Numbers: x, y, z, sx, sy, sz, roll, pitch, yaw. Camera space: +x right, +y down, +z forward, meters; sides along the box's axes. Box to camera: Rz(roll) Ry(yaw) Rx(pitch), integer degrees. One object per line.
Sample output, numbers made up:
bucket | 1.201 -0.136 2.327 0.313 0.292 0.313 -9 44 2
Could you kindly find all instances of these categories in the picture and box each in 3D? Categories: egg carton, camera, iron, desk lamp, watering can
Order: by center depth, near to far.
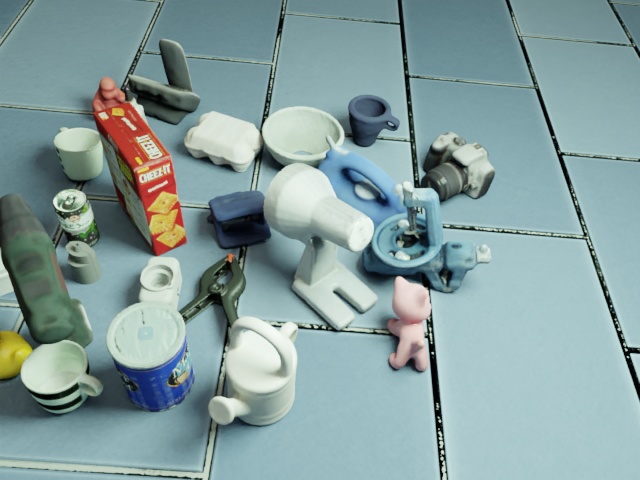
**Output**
watering can | -0.083 0.179 0.789 0.101 0.194 0.173 10 50 3
desk lamp | 0.009 0.003 0.932 0.118 0.213 0.202 -35 61 -29
iron | 0.094 -0.088 1.064 0.257 0.141 0.119 34 55 21
camera | 0.261 -0.145 1.155 0.137 0.101 0.143 -28 58 -26
egg carton | -0.196 -0.203 1.177 0.150 0.069 0.107 18 51 10

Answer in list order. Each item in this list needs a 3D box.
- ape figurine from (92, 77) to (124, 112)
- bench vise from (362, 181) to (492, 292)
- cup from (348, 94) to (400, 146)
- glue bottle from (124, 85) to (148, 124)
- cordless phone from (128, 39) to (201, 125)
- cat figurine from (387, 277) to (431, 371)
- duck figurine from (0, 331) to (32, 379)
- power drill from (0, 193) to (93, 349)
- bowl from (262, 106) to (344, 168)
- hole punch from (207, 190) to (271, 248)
ape figurine | -0.448 -0.303 1.220 0.078 0.092 0.076 -11 52 -15
bench vise | 0.184 -0.015 0.960 0.207 0.220 0.121 -4 51 -9
cup | 0.113 -0.244 1.226 0.117 0.095 0.092 28 53 17
glue bottle | -0.359 -0.226 1.112 0.037 0.173 0.078 3 50 -3
cordless phone | -0.336 -0.353 1.212 0.147 0.185 0.094 16 51 8
cat figurine | 0.146 0.126 0.906 0.067 0.118 0.127 1 50 -4
duck figurine | -0.481 0.154 0.839 0.104 0.086 0.077 15 50 7
power drill | -0.402 0.072 0.835 0.076 0.208 0.229 -22 56 -22
bowl | -0.037 -0.198 1.185 0.167 0.075 0.167 3 50 -3
hole punch | -0.148 -0.053 1.042 0.109 0.091 0.101 -13 53 -16
